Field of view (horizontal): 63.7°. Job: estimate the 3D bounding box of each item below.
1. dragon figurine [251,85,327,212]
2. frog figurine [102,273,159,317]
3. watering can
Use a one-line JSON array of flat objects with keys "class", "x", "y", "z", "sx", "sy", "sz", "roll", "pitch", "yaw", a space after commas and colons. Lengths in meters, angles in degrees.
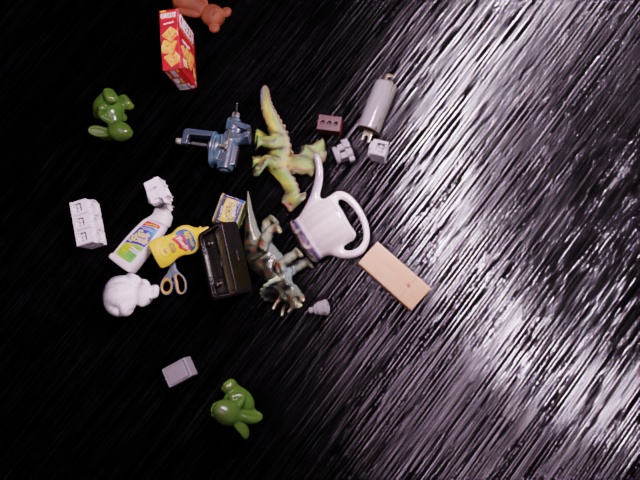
[{"class": "dragon figurine", "x": -0.098, "y": -0.298, "z": 1.677, "sx": 0.243, "sy": 0.121, "sz": 0.413, "roll": 7, "pitch": 82, "yaw": -9}, {"class": "frog figurine", "x": -0.599, "y": 0.176, "z": 1.630, "sx": 0.159, "sy": 0.120, "sz": 0.140, "roll": 1, "pitch": 62, "yaw": 19}, {"class": "watering can", "x": 0.005, "y": -0.081, "z": 1.603, "sx": 0.224, "sy": 0.103, "sz": 0.350, "roll": -33, "pitch": 79, "yaw": 1}]
